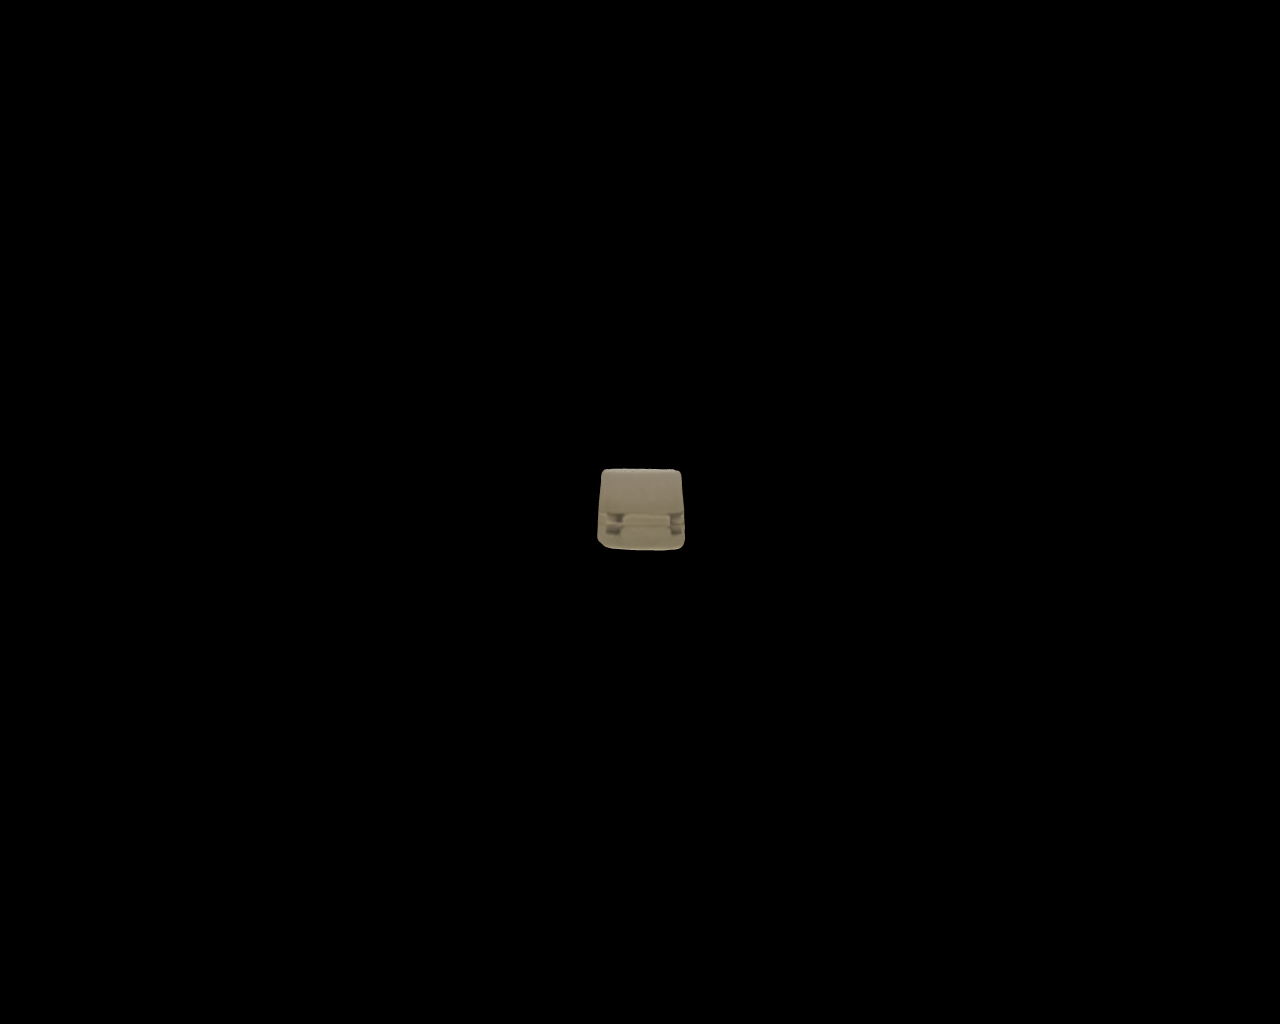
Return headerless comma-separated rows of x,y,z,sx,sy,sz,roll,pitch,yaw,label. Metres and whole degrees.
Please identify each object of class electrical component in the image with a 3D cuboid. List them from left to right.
0.001,-0.003,0.650,0.055,0.047,0.055,0,4,0,electrical component
